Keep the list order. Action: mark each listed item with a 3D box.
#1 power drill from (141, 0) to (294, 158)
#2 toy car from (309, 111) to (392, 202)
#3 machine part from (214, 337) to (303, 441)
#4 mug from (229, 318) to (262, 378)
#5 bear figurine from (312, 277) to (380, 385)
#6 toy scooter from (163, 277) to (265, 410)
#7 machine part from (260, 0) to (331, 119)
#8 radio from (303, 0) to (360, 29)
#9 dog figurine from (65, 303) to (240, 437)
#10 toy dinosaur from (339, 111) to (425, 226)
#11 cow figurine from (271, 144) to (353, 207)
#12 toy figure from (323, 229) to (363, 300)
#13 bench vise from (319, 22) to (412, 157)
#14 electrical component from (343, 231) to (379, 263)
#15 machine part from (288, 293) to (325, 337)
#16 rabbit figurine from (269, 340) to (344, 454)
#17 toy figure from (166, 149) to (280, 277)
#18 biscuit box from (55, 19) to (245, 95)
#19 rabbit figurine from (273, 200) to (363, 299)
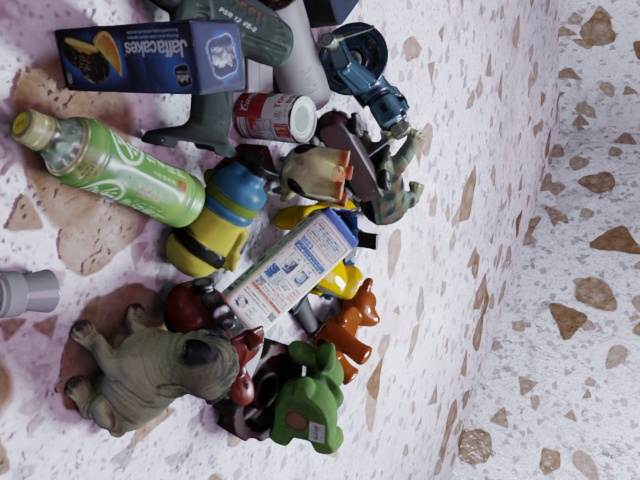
[{"bbox_3d":[-0.151,-0.206,0.618,0.232,0.086,0.207,7,95,-34],"label":"power drill"},{"bbox_3d":[0.054,-0.137,0.898,0.202,0.089,0.053,51,32,-45],"label":"toy car"},{"bbox_3d":[-0.101,0.247,0.899,0.179,0.056,0.179,-26,122,-52],"label":"machine part"},{"bbox_3d":[-0.137,0.161,0.801,0.109,0.081,0.107,54,40,-23],"label":"mug"},{"bbox_3d":[0.075,0.178,1.106,0.196,0.132,0.120,-35,158,-45],"label":"bear figurine"},{"bbox_3d":[-0.126,0.116,0.674,0.075,0.184,0.135,-22,162,-40],"label":"toy scooter"},{"bbox_3d":[-0.041,-0.275,0.797,0.079,0.079,0.242,-57,143,-32],"label":"machine part"},{"bbox_3d":[0.031,-0.459,0.860,0.229,0.073,0.131,-62,145,-27],"label":"radio"},{"bbox_3d":[-0.180,0.171,0.611,0.121,0.191,0.172,-32,128,-50],"label":"dog figurine"},{"bbox_3d":[0.129,-0.103,1.111,0.192,0.131,0.404,-52,146,-18],"label":"toy dinosaur"},{"bbox_3d":[-0.016,-0.095,0.814,0.195,0.127,0.085,17,87,-85],"label":"cow figurine"},{"bbox_3d":[0.044,0.048,1.074,0.064,0.058,0.154,19,84,-20],"label":"toy figure"},{"bbox_3d":[0.065,-0.264,0.871,0.240,0.129,0.223,2,69,-68],"label":"bench vise"},{"bbox_3d":[0.045,0.001,0.994,0.048,0.119,0.074,-28,126,-53],"label":"electrical component"},{"bbox_3d":[-0.030,0.122,0.993,0.084,0.039,0.138,-65,146,-37],"label":"machine part"},{"bbox_3d":[-0.014,0.244,0.907,0.170,0.121,0.158,-49,134,-64],"label":"rabbit figurine"},{"bbox_3d":[-0.130,-0.034,0.693,0.089,0.082,0.180,20,112,-44],"label":"toy figure"},{"bbox_3d":[-0.163,-0.172,0.506,0.059,0.203,0.062,-30,124,-49],"label":"biscuit box"},{"bbox_3d":[-0.002,-0.003,0.910,0.162,0.122,0.173,32,74,-29],"label":"rabbit figurine"}]
